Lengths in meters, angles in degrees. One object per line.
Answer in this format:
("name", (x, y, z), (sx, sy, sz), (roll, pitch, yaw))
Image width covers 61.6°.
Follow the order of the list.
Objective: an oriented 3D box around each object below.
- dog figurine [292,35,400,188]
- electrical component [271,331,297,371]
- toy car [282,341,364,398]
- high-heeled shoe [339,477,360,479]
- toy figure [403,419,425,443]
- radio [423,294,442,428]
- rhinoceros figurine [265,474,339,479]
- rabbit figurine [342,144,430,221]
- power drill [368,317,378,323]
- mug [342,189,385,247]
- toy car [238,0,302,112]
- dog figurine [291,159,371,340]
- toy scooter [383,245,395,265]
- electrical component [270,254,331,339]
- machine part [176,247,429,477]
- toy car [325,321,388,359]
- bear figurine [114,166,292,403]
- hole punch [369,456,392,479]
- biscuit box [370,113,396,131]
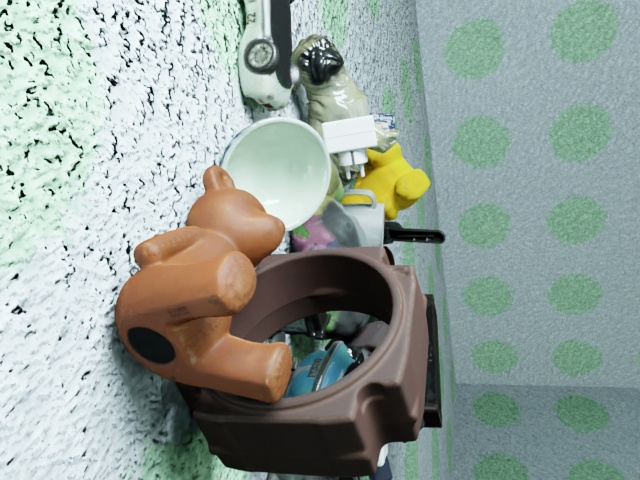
("dog figurine", (0.000, -0.174, 0.778), (0.190, 0.172, 0.121), (46, 11, -7))
("electrical component", (-0.050, 0.159, 0.570), (0.078, 0.045, 0.102), (119, -15, -45))
("toy car", (0.005, 0.194, 0.645), (0.109, 0.103, 0.161), (-62, 140, -37))
("high-heeled shoe", (0.057, 0.430, 0.805), (0.145, 0.086, 0.248), (-4, 103, -62))
("toy figure", (0.085, 0.250, 0.861), (0.180, 0.089, 0.082), (41, 79, -21))
("radio", (0.185, 0.219, 0.997), (0.131, 0.073, 0.229), (65, 24, -57))
("rhinoceros figurine", (-0.013, 0.316, 0.656), (0.112, 0.073, 0.190), (-89, 163, -49))
("rabbit figurine", (0.076, -0.070, 0.913), (0.122, 0.173, 0.162), (50, -19, 6))
("power drill", (0.082, 0.114, 0.878), (0.232, 0.086, 0.207), (-117, -168, -54))
("mug", (0.043, -0.025, 0.806), (0.081, 0.107, 0.109), (-80, 168, -50))
("toy car", (-0.061, -0.253, 0.630), (0.073, 0.056, 0.201), (14, 72, -65))
("dog figurine", (-0.001, -0.002, 0.694), (0.191, 0.109, 0.219), (-71, 148, -44))
("toy scooter", (0.122, 0.074, 1.109), (0.184, 0.075, 0.135), (-59, 142, -66))
("electrical component", (-0.036, 0.058, 0.620), (0.048, 0.075, 0.119), (-64, 143, -56))
("machine part", (-0.010, 0.096, 0.481), (0.201, 0.201, 0.087), (-72, 151, -48))
("toy car", (0.057, 0.146, 0.743), (0.053, 0.202, 0.089), (48, 65, -3))
("bear figurine", (-0.070, 0.020, 0.435), (0.196, 0.132, 0.120), (-59, 139, -51))
("hole punch", (0.060, 0.332, 0.850), (0.142, 0.092, 0.116), (40, 45, -61))
("biscuit box", (0.099, -0.172, 1.015), (0.202, 0.063, 0.059), (92, 0, -79))
